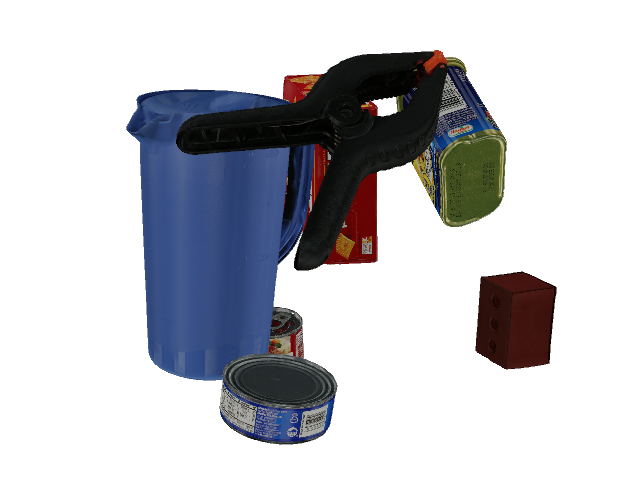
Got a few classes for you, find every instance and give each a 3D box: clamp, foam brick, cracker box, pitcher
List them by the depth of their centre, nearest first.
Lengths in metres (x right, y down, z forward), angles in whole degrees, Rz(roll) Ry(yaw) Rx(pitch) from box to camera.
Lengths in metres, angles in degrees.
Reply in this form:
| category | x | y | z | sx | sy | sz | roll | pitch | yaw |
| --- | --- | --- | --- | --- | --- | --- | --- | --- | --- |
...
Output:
| category | x | y | z | sx | sy | sz | roll | pitch | yaw |
| --- | --- | --- | --- | --- | --- | --- | --- | --- | --- |
| clamp | 0.015 | -0.055 | 0.625 | 0.171 | 0.120 | 0.039 | -27 | -21 | -18 |
| pitcher | -0.086 | -0.009 | 0.935 | 0.149 | 0.243 | 0.145 | 4 | 16 | 2 |
| foam brick | 0.182 | 0.074 | 0.998 | 0.051 | 0.078 | 0.053 | -7 | 18 | -26 |
| cracker box | 0.007 | -0.084 | 1.161 | 0.072 | 0.164 | 0.214 | -4 | 18 | -9 |

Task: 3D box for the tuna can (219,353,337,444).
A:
| category | x | y | z | sx | sy | sz | roll | pitch | yaw |
| --- | --- | --- | --- | --- | --- | --- | --- | --- | --- |
| tuna can | -0.032 | 0.117 | 0.796 | 0.086 | 0.034 | 0.086 | 7 | 18 | -3 |

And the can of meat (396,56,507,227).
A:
| category | x | y | z | sx | sy | sz | roll | pitch | yaw |
| --- | --- | --- | --- | --- | --- | --- | --- | --- | --- |
| can of meat | 0.100 | -0.073 | 0.811 | 0.057 | 0.084 | 0.102 | -18 | -37 | -6 |

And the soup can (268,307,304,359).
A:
| category | x | y | z | sx | sy | sz | roll | pitch | yaw |
| --- | --- | --- | --- | --- | --- | --- | --- | --- | --- |
| soup can | -0.052 | 0.135 | 1.194 | 0.068 | 0.102 | 0.068 | -1 | 25 | 0 |

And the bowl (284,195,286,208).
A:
| category | x | y | z | sx | sy | sz | roll | pitch | yaw |
| --- | --- | --- | --- | --- | --- | --- | --- | --- | --- |
| bowl | -0.101 | -0.055 | 1.323 | 0.162 | 0.055 | 0.162 | 0 | 31 | 0 |
